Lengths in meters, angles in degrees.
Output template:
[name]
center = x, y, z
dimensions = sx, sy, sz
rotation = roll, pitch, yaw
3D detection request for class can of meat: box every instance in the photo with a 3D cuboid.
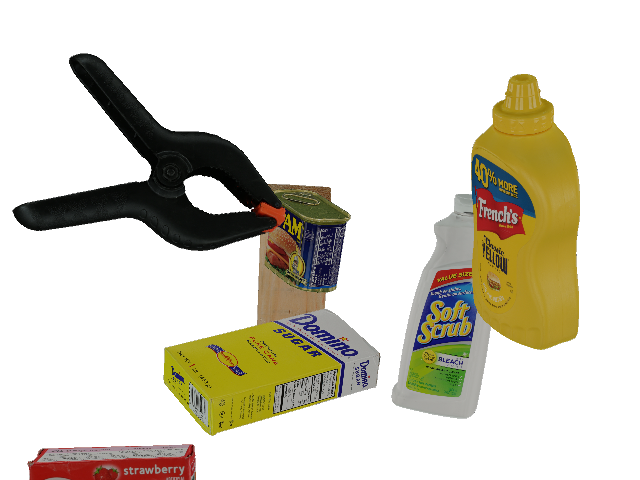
[can of meat]
center = -0.017, 0.000, 1.138
dimensions = 0.057, 0.084, 0.102
rotation = -3, 21, -30

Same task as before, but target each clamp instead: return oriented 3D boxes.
[clamp]
center = -0.104, -0.051, 0.697
dimensions = 0.171, 0.120, 0.039
rotation = 12, -7, -18

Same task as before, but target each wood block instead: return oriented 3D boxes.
[wood block]
center = -0.036, 0.038, 1.399
dimensions = 0.090, 0.206, 0.091
rotation = 3, 23, -2

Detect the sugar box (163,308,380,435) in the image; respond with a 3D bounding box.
[sugar box]
center = -0.043, 0.115, 0.969
dimensions = 0.175, 0.048, 0.093
rotation = -15, 33, -30

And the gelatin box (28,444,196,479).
[gelatin box]
center = -0.112, 0.152, 0.584
dimensions = 0.089, 0.073, 0.030
rotation = -2, 5, 0

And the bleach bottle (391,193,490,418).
[bleach bottle]
center = 0.145, 0.071, 1.214
dimensions = 0.103, 0.251, 0.068
rotation = 9, 14, 17

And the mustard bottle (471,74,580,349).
[mustard bottle]
center = 0.144, -0.024, 0.755
dimensions = 0.058, 0.192, 0.096
rotation = -16, 30, -18
